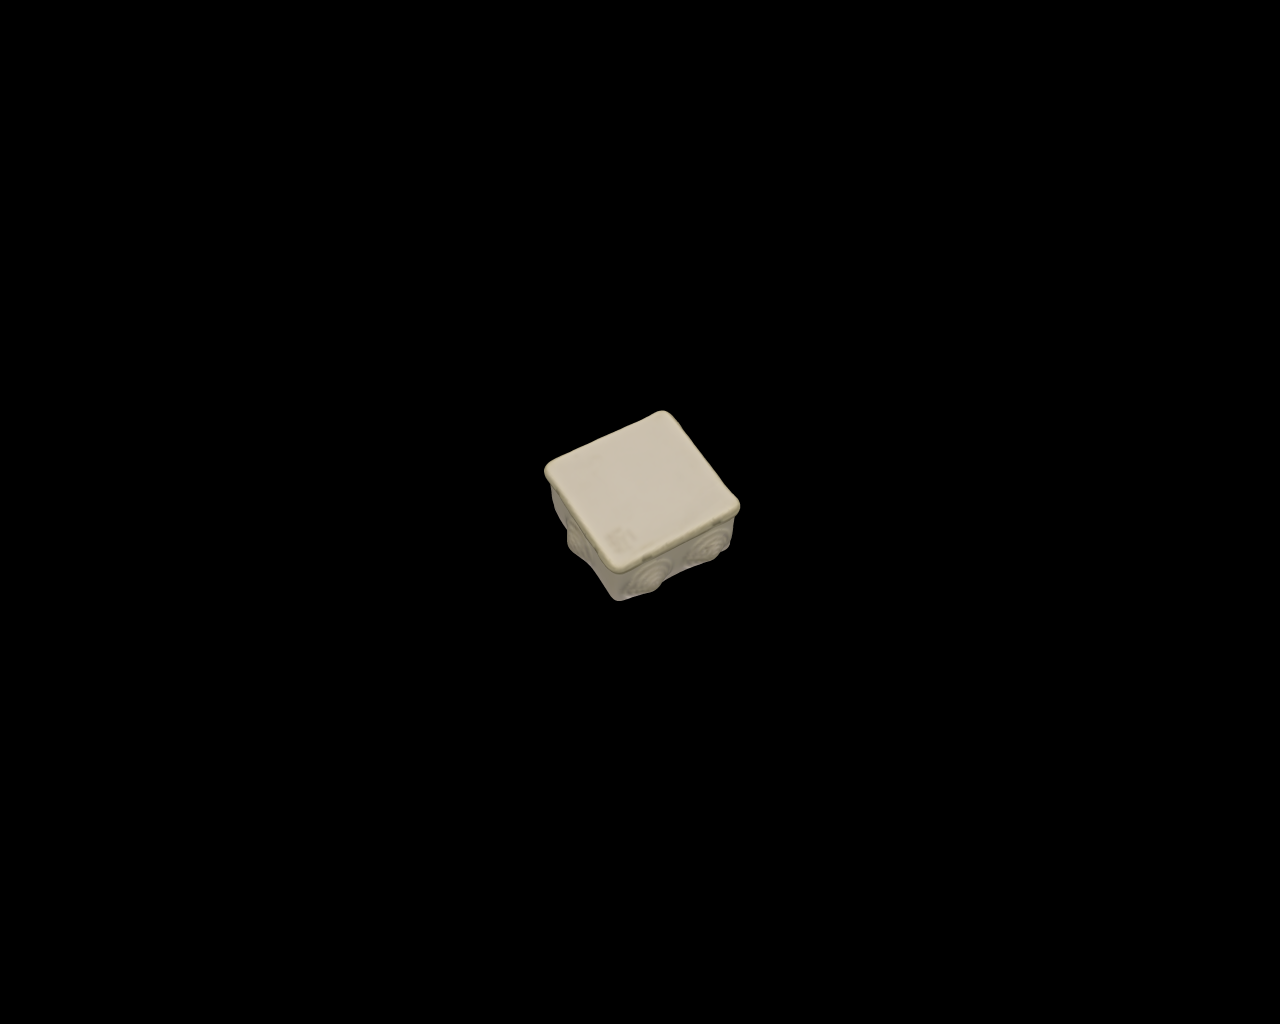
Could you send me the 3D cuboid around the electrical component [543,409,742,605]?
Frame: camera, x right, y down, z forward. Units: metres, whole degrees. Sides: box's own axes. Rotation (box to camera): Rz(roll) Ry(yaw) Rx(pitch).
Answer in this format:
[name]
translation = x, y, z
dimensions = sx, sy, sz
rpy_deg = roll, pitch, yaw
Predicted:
[electrical component]
translation = 0.001, -0.003, 0.650
dimensions = 0.100, 0.100, 0.048
rpy_deg = -26, -30, -16
